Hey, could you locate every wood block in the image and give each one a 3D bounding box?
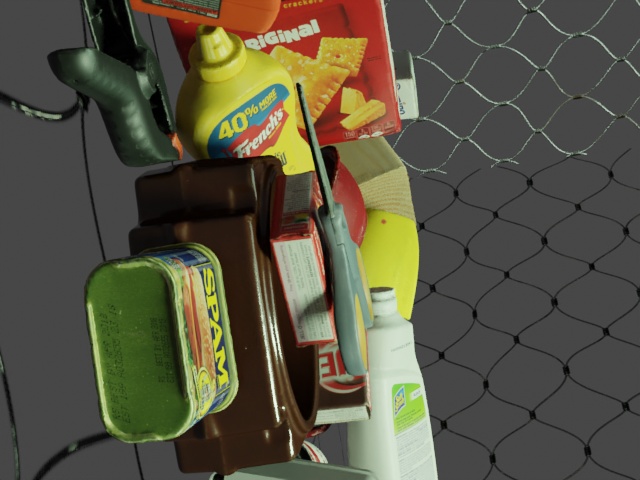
[{"bbox_3d":[0.012,-0.086,1.102,0.206,0.090,0.091,-121,-169,-45],"label":"wood block"}]

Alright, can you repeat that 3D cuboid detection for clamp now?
[{"bbox_3d":[-0.114,-0.106,0.610,0.171,0.039,0.120,75,15,-67],"label":"clamp"}]

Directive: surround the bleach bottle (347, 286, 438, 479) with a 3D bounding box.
[{"bbox_3d":[0.063,0.165,0.942,0.102,0.068,0.251,-18,106,-59],"label":"bleach bottle"}]

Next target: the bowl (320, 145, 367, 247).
[{"bbox_3d":[-0.006,0.001,0.924,0.162,0.055,0.162,-54,-162,26],"label":"bowl"}]

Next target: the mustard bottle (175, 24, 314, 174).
[{"bbox_3d":[-0.060,-0.089,0.814,0.058,0.096,0.191,42,-19,36],"label":"mustard bottle"}]

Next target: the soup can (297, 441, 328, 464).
[{"bbox_3d":[-0.030,0.191,0.857,0.102,0.068,0.068,59,25,-75],"label":"soup can"}]

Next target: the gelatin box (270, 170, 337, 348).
[{"bbox_3d":[-0.007,0.012,0.681,0.073,0.030,0.089,-86,165,-54],"label":"gelatin box"}]

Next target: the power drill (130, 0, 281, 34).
[{"bbox_3d":[-0.054,-0.225,0.710,0.057,0.184,0.187,105,-7,-55],"label":"power drill"}]

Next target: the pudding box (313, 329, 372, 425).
[{"bbox_3d":[-0.017,0.104,0.864,0.039,0.113,0.090,72,13,-57],"label":"pudding box"}]

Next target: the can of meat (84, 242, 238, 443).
[{"bbox_3d":[-0.087,0.055,0.587,0.084,0.057,0.102,-15,97,-80],"label":"can of meat"}]

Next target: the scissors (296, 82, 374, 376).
[{"bbox_3d":[0.009,0.008,0.639,0.201,0.016,0.096,69,17,-53],"label":"scissors"}]

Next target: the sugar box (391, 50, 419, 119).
[{"bbox_3d":[0.001,-0.137,0.994,0.093,0.176,0.048,-86,165,-63],"label":"sugar box"}]

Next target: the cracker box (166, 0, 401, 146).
[{"bbox_3d":[-0.028,-0.166,0.847,0.213,0.164,0.072,75,9,-49],"label":"cracker box"}]

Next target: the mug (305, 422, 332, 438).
[{"bbox_3d":[-0.020,0.118,0.952,0.093,0.081,0.117,57,27,-74],"label":"mug"}]
